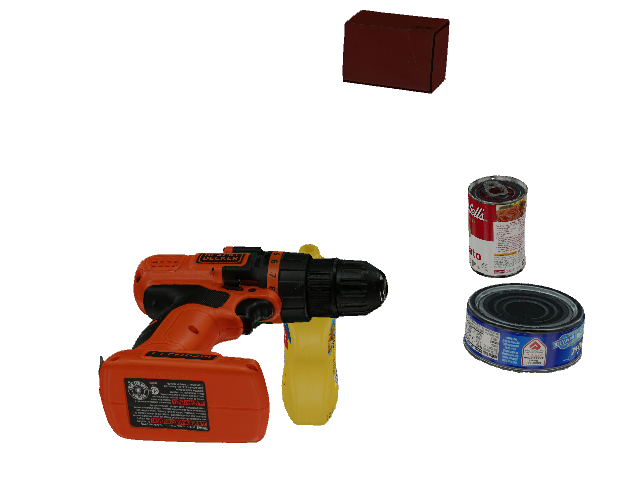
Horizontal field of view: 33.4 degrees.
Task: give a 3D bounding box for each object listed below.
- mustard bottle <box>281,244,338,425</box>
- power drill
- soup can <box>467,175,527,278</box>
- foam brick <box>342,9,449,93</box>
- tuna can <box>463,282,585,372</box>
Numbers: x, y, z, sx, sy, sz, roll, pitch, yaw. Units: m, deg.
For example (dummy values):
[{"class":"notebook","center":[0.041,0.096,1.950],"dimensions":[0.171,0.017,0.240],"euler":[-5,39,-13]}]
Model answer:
[{"class":"mustard bottle","center":[-0.010,0.083,1.036],"dimensions":[0.058,0.192,0.096],"euler":[1,38,1]},{"class":"power drill","center":[-0.053,0.061,0.708],"dimensions":[0.184,0.057,0.187],"euler":[-1,22,10]},{"class":"soup can","center":[0.207,-0.016,1.246],"dimensions":[0.068,0.102,0.068],"euler":[-4,30,2]},{"class":"foam brick","center":[0.062,-0.156,0.880],"dimensions":[0.078,0.051,0.053],"euler":[11,26,17]},{"class":"tuna can","center":[0.148,0.062,0.775],"dimensions":[0.086,0.034,0.086],"euler":[1,21,0]}]
